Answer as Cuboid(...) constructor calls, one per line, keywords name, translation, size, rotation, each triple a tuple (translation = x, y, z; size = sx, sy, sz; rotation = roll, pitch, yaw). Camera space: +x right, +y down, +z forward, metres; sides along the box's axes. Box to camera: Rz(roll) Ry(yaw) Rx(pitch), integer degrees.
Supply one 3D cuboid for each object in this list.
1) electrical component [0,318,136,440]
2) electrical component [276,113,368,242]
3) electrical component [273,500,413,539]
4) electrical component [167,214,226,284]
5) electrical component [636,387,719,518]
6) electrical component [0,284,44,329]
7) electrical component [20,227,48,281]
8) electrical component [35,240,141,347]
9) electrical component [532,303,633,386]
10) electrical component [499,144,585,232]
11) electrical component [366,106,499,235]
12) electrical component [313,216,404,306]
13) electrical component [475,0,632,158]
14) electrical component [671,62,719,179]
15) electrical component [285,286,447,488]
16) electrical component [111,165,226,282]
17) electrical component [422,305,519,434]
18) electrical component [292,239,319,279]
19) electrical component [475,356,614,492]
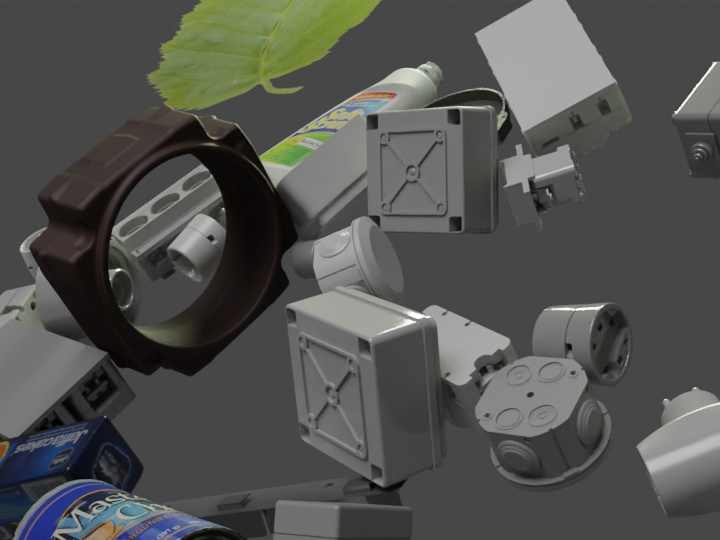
Cuboid(name="electrical component", translation=(-0.298, 0.115, 0.975), size=(0.186, 0.060, 0.105), rotation=(11, 48, 47))
Cuboid(name="electrical component", translation=(-0.024, -0.082, 1.008), size=(0.113, 0.057, 0.078), rotation=(-43, -2, -23))
Cuboid(name="electrical component", translation=(-0.010, 0.179, 0.649), size=(0.047, 0.083, 0.075), rotation=(-5, 76, 34))
Cuboid(name="electrical component", translation=(-0.158, -0.020, 1.072), size=(0.055, 0.055, 0.047), rotation=(12, 53, 48))
Cuboid(name="electrical component", translation=(0.200, 0.097, 0.625), size=(0.077, 0.043, 0.079), rotation=(-23, 31, 8))
Cuboid(name="electrical component", translation=(-0.357, 0.063, 1.106), size=(0.059, 0.053, 0.095), rotation=(-11, 35, 26))
Cuboid(name="electrical component", translation=(-0.309, -0.010, 1.154), size=(0.079, 0.077, 0.043), rotation=(-24, 31, 7))
Cuboid(name="electrical component", translation=(-0.254, 0.022, 1.039), size=(0.060, 0.108, 0.108), rotation=(-6, 37, 22))
Cuboid(name="electrical component", translation=(0.149, 0.049, 0.726), size=(0.047, 0.055, 0.055), rotation=(-1, 40, 44))
Cuboid(name="electrical component", translation=(0.156, -0.074, 0.915), size=(0.064, 0.042, 0.081), rotation=(-17, 33, 14))
Cuboid(name="electrical component", translation=(0.062, -0.086, 0.935), size=(0.109, 0.108, 0.056), rotation=(3, 7, 41))
Cuboid(name="electrical component", translation=(0.000, 0.000, 0.893), size=(0.051, 0.080, 0.080), rotation=(-23, 31, 19))
Cuboid(name="electrical component", translation=(0.177, -0.176, 0.988), size=(0.089, 0.061, 0.150), rotation=(-28, 47, 13))
Cuboid(name="electrical component", translation=(0.294, -0.114, 0.845), size=(0.061, 0.061, 0.096), rotation=(8, 46, 45))
Cuboid(name="electrical component", translation=(0.003, 0.077, 0.736), size=(0.056, 0.108, 0.109), rotation=(-16, 20, -32))
Cuboid(name="electrical component", translation=(-0.191, -0.047, 1.129), size=(0.121, 0.063, 0.079), rotation=(-38, 32, -16))
Cuboid(name="electrical component", translation=(0.070, 0.071, 0.753), size=(0.050, 0.055, 0.089), rotation=(-39, 33, -18))
Cuboid(name="electrical component", translation=(-0.029, -0.012, 0.971), size=(0.065, 0.044, 0.044), rotation=(-8, 36, 39))
Cuboid(name="electrical component", translation=(0.116, 0.096, 0.684), size=(0.080, 0.051, 0.080), rotation=(-20, 32, 13))
